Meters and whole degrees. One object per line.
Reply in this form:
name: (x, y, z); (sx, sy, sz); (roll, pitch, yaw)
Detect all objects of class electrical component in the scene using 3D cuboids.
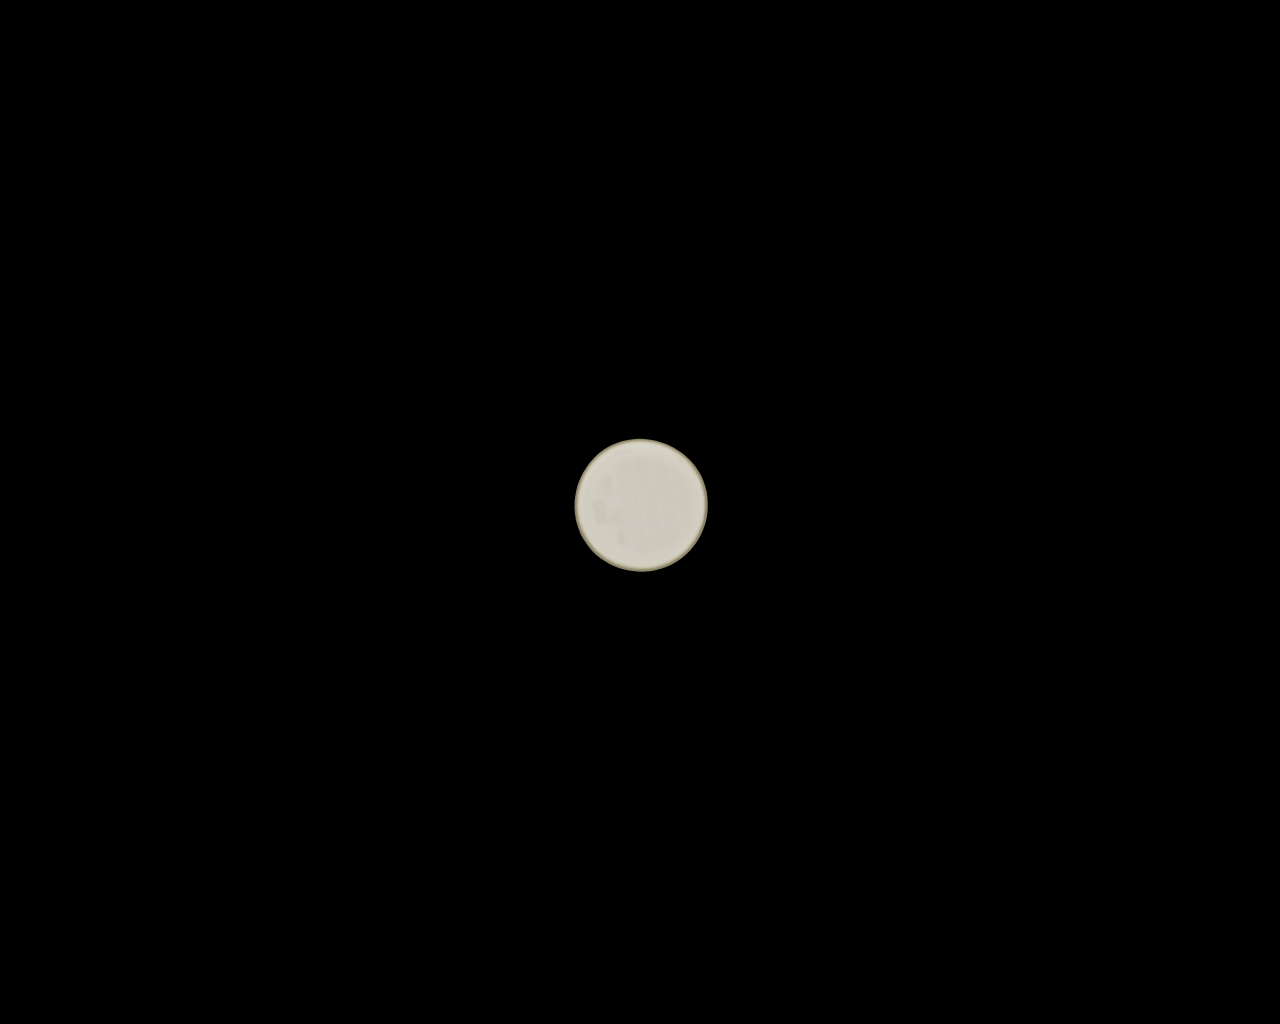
electrical component: (0.001, -0.003, 0.650); (0.080, 0.080, 0.051); (0, -4, 0)
